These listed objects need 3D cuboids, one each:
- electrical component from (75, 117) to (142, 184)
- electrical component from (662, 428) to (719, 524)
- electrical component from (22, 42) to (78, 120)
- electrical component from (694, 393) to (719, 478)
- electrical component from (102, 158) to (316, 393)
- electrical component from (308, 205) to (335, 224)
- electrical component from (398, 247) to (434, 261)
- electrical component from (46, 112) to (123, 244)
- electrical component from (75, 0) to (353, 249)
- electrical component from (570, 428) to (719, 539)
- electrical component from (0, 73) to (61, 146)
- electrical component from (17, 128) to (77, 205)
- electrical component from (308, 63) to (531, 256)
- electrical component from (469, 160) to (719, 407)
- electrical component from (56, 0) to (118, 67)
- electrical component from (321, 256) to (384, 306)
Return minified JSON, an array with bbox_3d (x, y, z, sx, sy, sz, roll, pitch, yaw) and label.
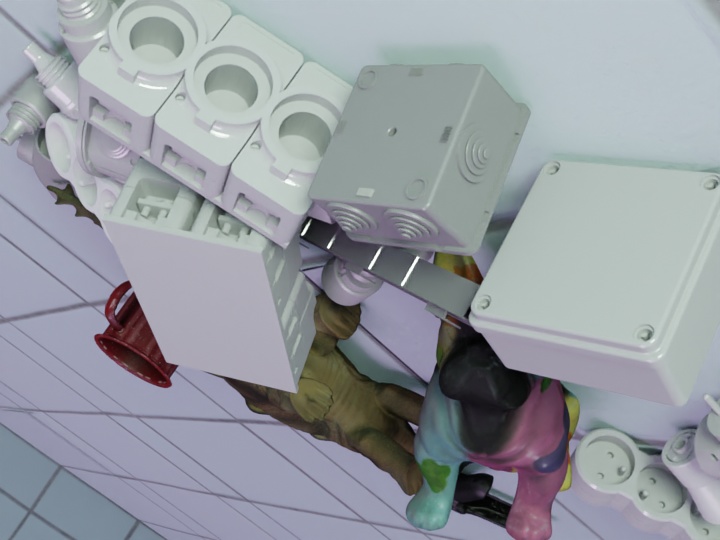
[{"bbox_3d":[-0.155,-0.097,0.737,0.051,0.080,0.080,20,154,13],"label":"electrical component"},{"bbox_3d":[0.247,0.145,0.770,0.065,0.044,0.044,47,153,-20],"label":"electrical component"},{"bbox_3d":[-0.219,-0.141,0.785,0.061,0.035,0.035,45,153,-22],"label":"electrical component"},{"bbox_3d":[0.247,0.103,0.682,0.079,0.044,0.077,44,154,-23],"label":"electrical component"},{"bbox_3d":[-0.095,0.006,0.746,0.105,0.060,0.186,12,149,12],"label":"electrical component"},{"bbox_3d":[-0.038,-0.064,0.708,0.064,0.042,0.081,19,154,20],"label":"electrical component"},{"bbox_3d":[0.028,-0.029,0.697,0.044,0.044,0.065,21,159,24],"label":"electrical component"},{"bbox_3d":[-0.174,-0.076,0.814,0.138,0.074,0.052,47,138,31],"label":"electrical component"},{"bbox_3d":[-0.079,-0.096,0.632,0.150,0.089,0.061,33,156,-2],"label":"electrical component"},{"bbox_3d":[0.228,0.180,0.845,0.138,0.052,0.073,27,156,12],"label":"electrical component"},{"bbox_3d":[-0.256,-0.122,0.832,0.035,0.061,0.035,26,156,13],"label":"electrical component"},{"bbox_3d":[-0.260,-0.099,0.903,0.079,0.043,0.077,30,156,5],"label":"electrical component"},{"bbox_3d":[0.029,-0.061,0.564,0.100,0.099,0.048,9,160,42],"label":"electrical component"},{"bbox_3d":[0.129,0.003,0.553,0.109,0.108,0.056,10,151,40],"label":"electrical component"},{"bbox_3d":[-0.173,-0.159,0.685,0.040,0.040,0.078,21,154,23],"label":"electrical component"},{"bbox_3d":[0.000,0.000,0.785,0.040,0.040,0.078,36,156,-8],"label":"electrical component"}]
